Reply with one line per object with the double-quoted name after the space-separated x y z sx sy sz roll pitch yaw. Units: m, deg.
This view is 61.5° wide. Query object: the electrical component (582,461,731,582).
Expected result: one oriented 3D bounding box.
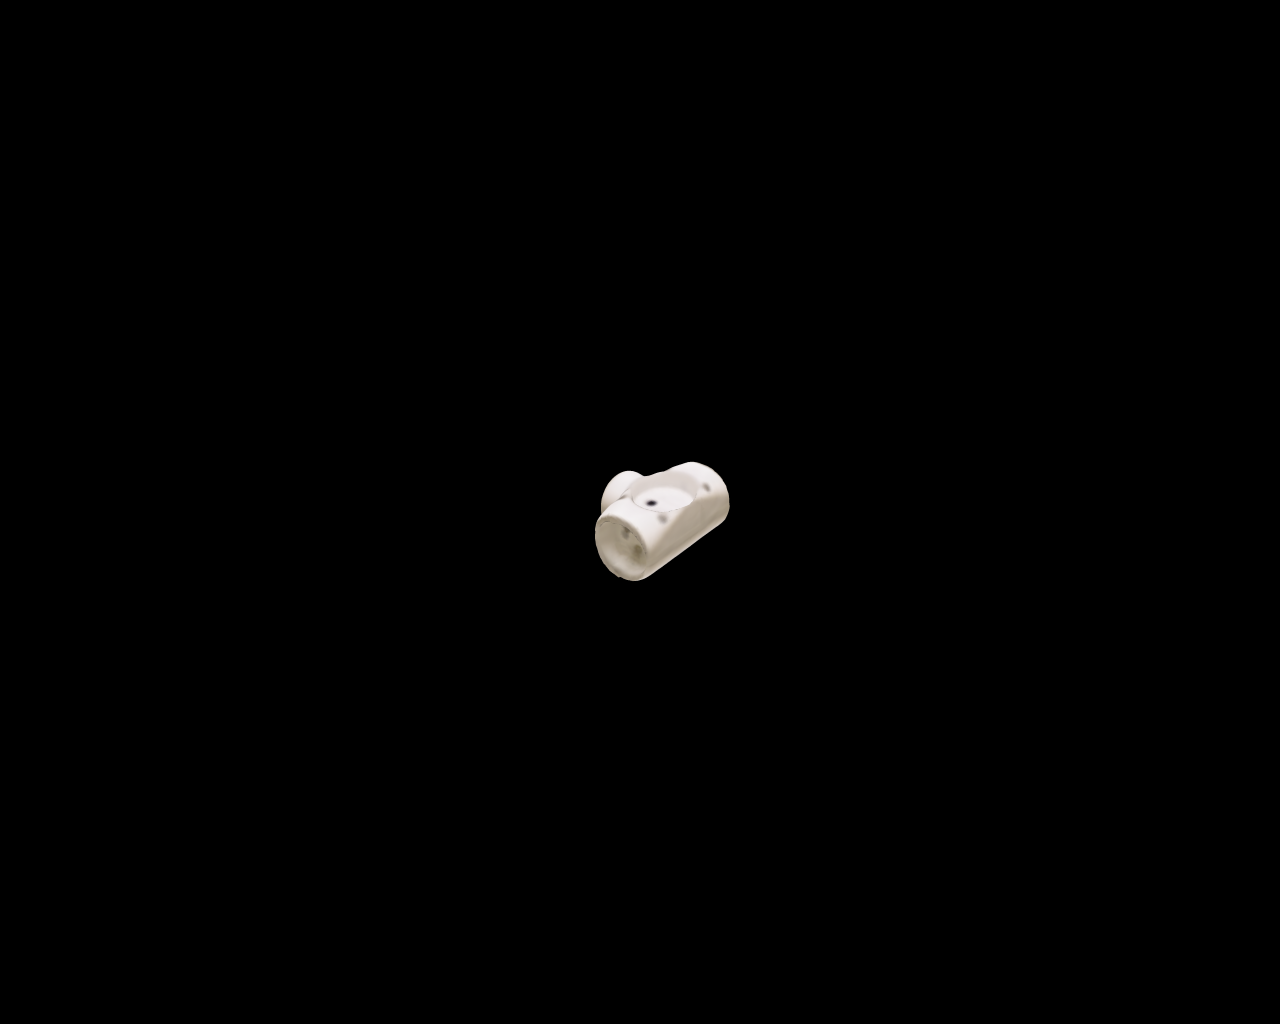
0.001 -0.003 0.650 0.079 0.044 0.077 27 44 33 "electrical component"
